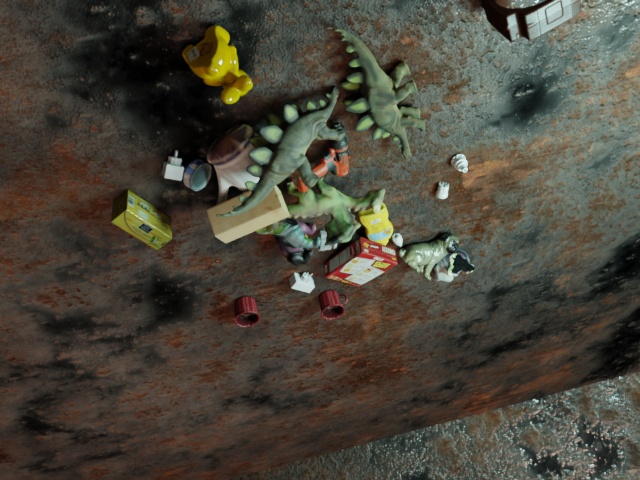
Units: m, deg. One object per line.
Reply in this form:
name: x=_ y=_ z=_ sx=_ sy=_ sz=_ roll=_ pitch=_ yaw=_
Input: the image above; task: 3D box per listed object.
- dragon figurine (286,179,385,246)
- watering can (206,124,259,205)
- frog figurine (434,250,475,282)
dragon figurine: x=0.005 y=-0.077 z=1.525 sx=0.413 sy=0.119 sz=0.247 roll=-24 pitch=47 yaw=-16
watering can: x=-0.233 y=-0.193 z=1.454 sx=0.345 sy=0.106 sz=0.221 roll=-33 pitch=-44 yaw=13
frog figurine: x=0.502 y=0.099 z=1.999 sx=0.138 sy=0.123 sz=0.158 roll=-29 pitch=0 yaw=-18
